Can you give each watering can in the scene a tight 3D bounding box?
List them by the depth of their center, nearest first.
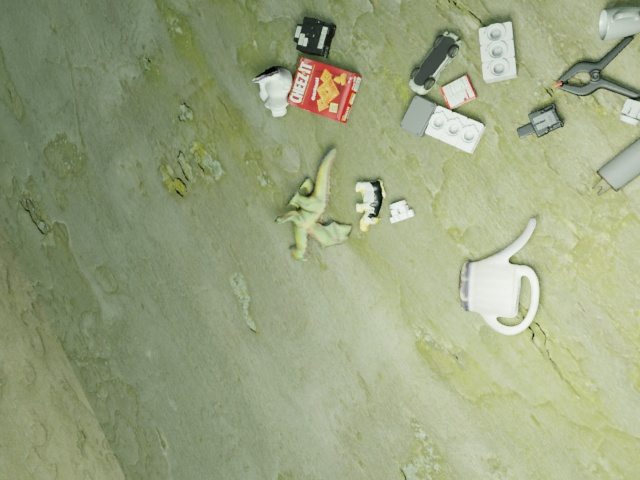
[{"bbox_3d":[0.520,0.102,1.500,0.224,0.104,0.346,4,96,25],"label":"watering can"}]

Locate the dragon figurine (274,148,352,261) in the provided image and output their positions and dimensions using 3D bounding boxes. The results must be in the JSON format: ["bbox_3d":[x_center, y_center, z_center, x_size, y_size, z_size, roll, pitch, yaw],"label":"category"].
[{"bbox_3d":[0.005,-0.088,1.749,0.242,0.124,0.405,41,111,-1],"label":"dragon figurine"}]

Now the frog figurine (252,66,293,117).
[{"bbox_3d":[-0.145,-0.517,1.789,0.137,0.125,0.156,-19,122,17],"label":"frog figurine"}]
